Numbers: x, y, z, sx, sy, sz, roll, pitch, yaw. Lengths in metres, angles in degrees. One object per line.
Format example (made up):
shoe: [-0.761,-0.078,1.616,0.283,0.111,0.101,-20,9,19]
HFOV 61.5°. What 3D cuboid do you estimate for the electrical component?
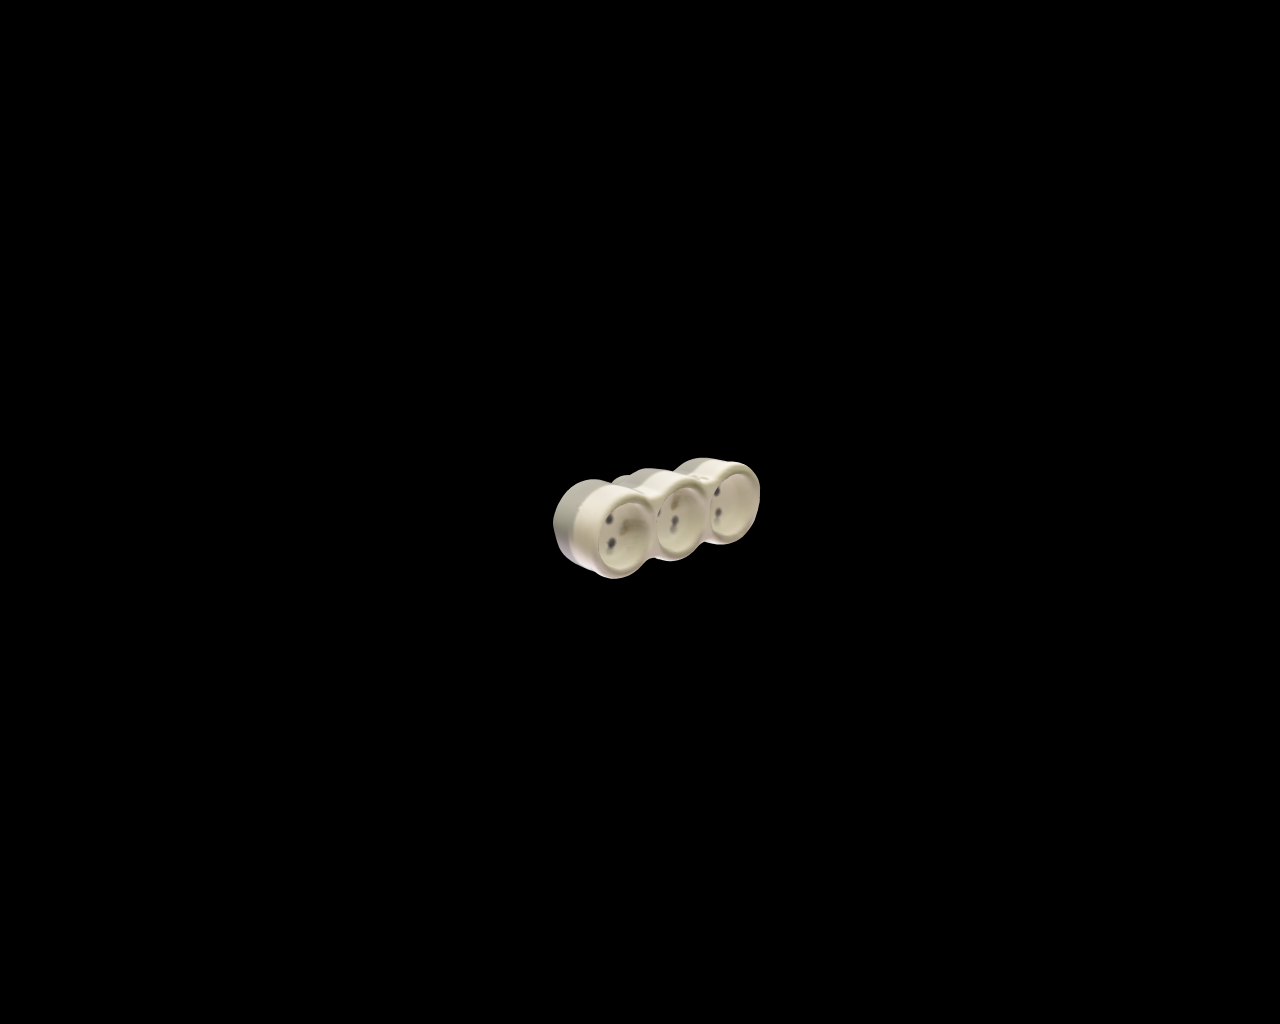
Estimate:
electrical component: [0.001,-0.003,0.650,0.138,0.052,0.074,-15,22,-40]
